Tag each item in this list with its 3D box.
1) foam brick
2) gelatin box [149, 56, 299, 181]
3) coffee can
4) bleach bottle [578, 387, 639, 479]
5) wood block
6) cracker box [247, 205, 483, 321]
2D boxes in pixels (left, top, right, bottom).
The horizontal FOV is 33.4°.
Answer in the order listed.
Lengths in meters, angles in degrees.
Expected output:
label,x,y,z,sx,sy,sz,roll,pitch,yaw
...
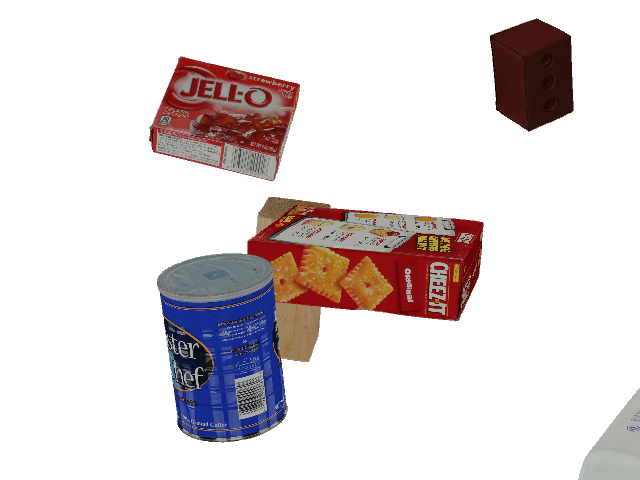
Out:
label,x,y,z,sx,sy,sz,roll,pitch,yaw
foam brick,0.189,-0.149,0.953,0.053,0.078,0.051,-24,37,-15
gelatin box,-0.065,-0.085,0.735,0.089,0.073,0.030,14,-39,0
coffee can,-0.086,0.094,0.957,0.103,0.140,0.103,-5,19,1
bleach bottle,0.244,0.103,0.630,0.103,0.068,0.250,18,29,31
wood block,-0.044,0.053,1.496,0.090,0.206,0.090,8,22,6
cracker box,0.050,0.021,1.095,0.214,0.072,0.164,6,15,15
